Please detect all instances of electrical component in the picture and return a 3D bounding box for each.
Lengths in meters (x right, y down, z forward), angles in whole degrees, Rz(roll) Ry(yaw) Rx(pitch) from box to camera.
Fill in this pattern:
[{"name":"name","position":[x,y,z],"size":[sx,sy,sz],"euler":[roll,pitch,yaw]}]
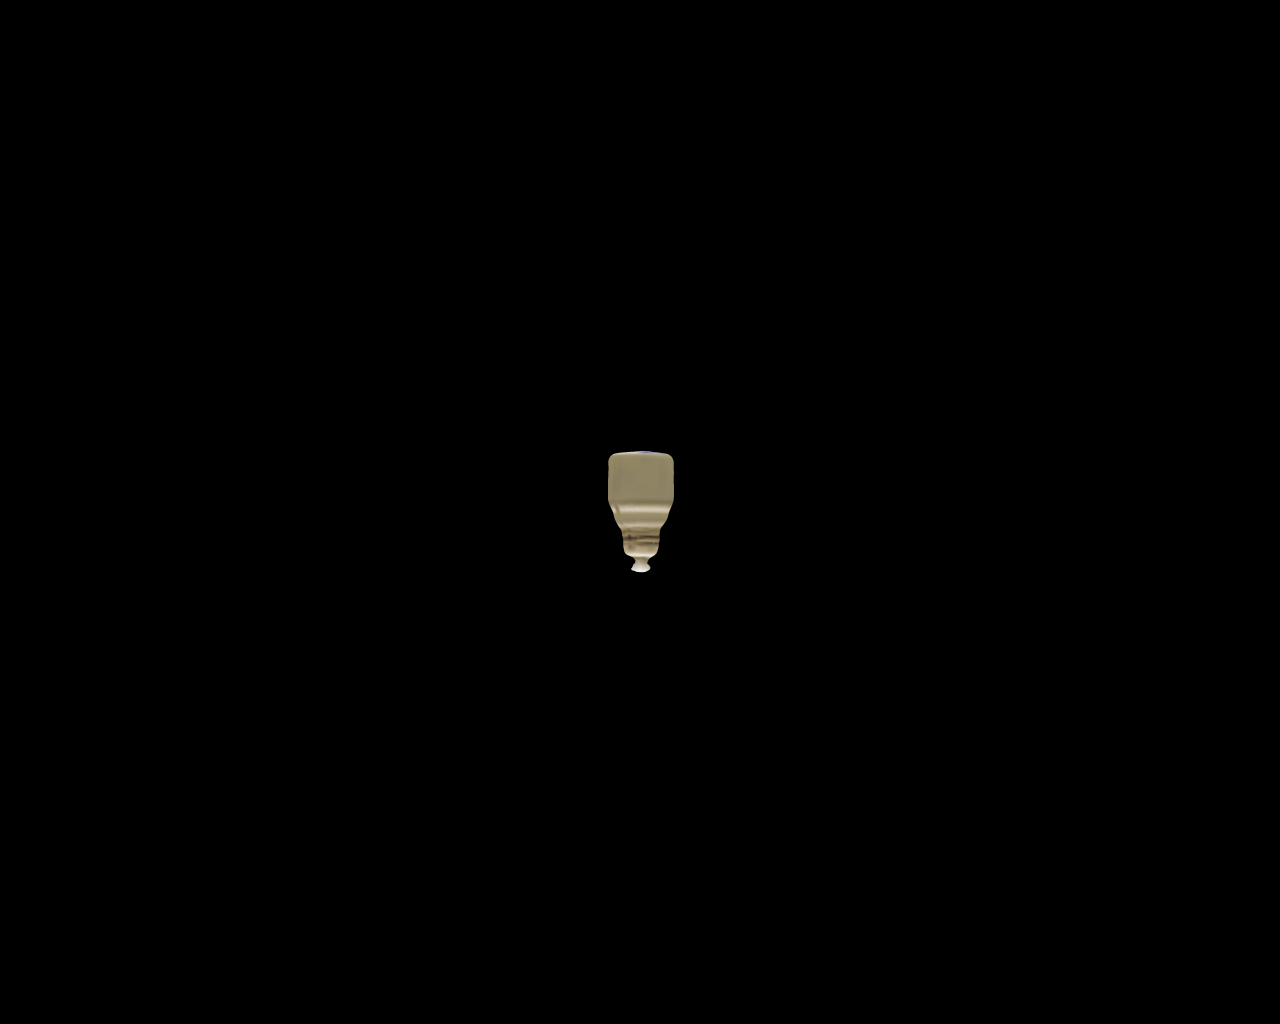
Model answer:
[{"name":"electrical component","position":[0.001,-0.003,0.650],"size":[0.040,0.078,0.040],"euler":[0,-2,0]}]
